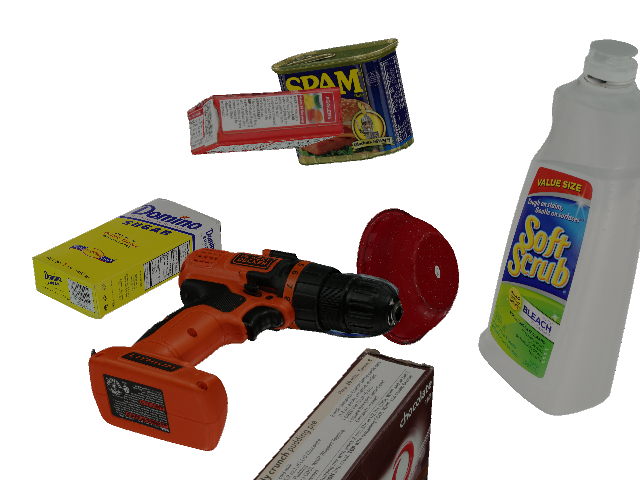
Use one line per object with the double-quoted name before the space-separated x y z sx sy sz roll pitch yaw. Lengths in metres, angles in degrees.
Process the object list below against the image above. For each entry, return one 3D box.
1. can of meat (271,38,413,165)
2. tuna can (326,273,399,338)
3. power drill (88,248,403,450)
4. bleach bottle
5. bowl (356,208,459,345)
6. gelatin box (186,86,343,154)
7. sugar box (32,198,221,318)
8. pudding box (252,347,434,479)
"can of meat" 0.020 -0.110 0.856 0.102 0.084 0.057 -2 21 32
"tuna can" 0.029 0.060 0.993 0.086 0.034 0.086 2 18 -1
"power drill" -0.056 0.070 0.754 0.185 0.057 0.187 7 29 29
"bleach bottle" 0.165 -0.011 0.701 0.068 0.251 0.103 -13 34 -23
"bowl" 0.113 0.039 1.237 0.055 0.162 0.161 -9 -6 40
"gelatin box" -0.034 -0.069 0.620 0.073 0.030 0.089 -6 3 -16
"sugar box" -0.193 0.014 1.085 0.093 0.048 0.175 21 37 31
"pudding box" 0.010 0.113 0.455 0.039 0.090 0.113 15 34 23
